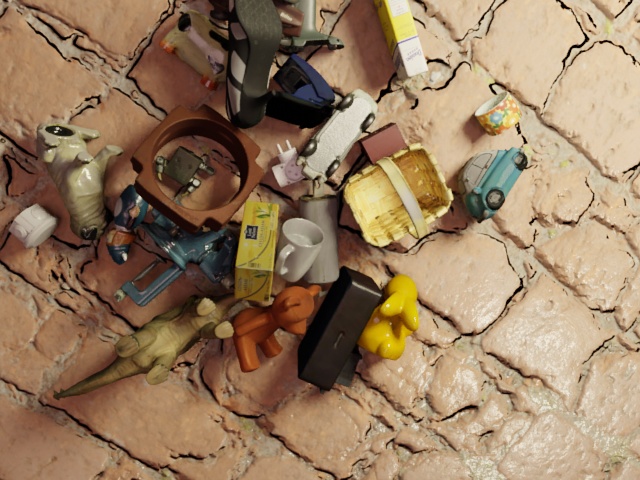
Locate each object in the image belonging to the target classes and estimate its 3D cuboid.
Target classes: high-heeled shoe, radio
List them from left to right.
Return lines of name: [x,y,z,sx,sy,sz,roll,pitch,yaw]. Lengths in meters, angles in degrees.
high-heeled shoe: [-0.132,-0.319,0.914,0.086,0.145,0.248,-12,93,-37]
radio: [0.033,0.171,1.081,0.073,0.131,0.229,27,100,-10]

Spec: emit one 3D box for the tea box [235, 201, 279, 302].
tea box: [-0.118,0.019,1.005,0.068,0.170,0.098,5,135,-6]

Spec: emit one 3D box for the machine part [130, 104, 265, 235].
machine part: [-0.221,-0.126,0.979,0.201,0.087,0.201,38,70,-9]

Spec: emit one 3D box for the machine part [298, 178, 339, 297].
machine part: [-0.002,-0.003,1.065,0.079,0.079,0.243,-2,104,-3]

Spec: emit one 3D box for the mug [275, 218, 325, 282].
mug: [-0.048,0.031,0.996,0.081,0.109,0.107,26,128,10]

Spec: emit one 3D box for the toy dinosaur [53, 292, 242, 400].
toy dinosaur: [-0.311,0.200,1.028,0.471,0.198,0.105,-26,95,-7]

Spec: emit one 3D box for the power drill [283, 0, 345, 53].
power drill: [0.000,-0.446,0.958,0.232,0.086,0.207,-6,108,0]

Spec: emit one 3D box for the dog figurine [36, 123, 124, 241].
dog figurine: [-0.469,-0.106,1.011,0.172,0.121,0.190,36,121,22]

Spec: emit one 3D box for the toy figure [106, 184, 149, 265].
toy figure: [-0.375,-0.029,1.036,0.058,0.064,0.154,20,87,-3]

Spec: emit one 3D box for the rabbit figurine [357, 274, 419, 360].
rabbit figurine: [0.141,0.147,1.086,0.122,0.162,0.173,26,83,3]

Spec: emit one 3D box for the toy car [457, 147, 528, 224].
toy car: [0.325,-0.119,1.047,0.103,0.109,0.161,31,91,8]

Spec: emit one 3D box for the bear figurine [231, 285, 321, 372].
bear figurine: [-0.079,0.168,1.058,0.196,0.120,0.132,-21,91,31]

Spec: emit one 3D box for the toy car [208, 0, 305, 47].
toy car: [-0.118,-0.404,0.930,0.202,0.053,0.089,31,124,19]

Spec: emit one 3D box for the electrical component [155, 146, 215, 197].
electrical component: [-0.265,-0.134,1.034,0.102,0.045,0.078,39,100,-11]

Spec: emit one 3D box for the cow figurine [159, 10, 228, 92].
cow figurine: [-0.176,-0.334,0.975,0.195,0.085,0.127,39,104,-10]

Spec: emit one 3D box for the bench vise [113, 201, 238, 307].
bench vise: [-0.279,0.046,1.028,0.240,0.129,0.223,-42,95,-11]

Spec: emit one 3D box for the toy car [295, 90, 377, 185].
toy car: [0.033,-0.195,1.012,0.073,0.056,0.201,39,81,-11]

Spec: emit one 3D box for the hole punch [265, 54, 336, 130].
hole punch: [-0.036,-0.265,0.979,0.116,0.142,0.092,18,76,-22]

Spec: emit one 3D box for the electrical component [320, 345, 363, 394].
electrical component: [0.043,0.275,1.136,0.048,0.075,0.119,21,97,-7]
